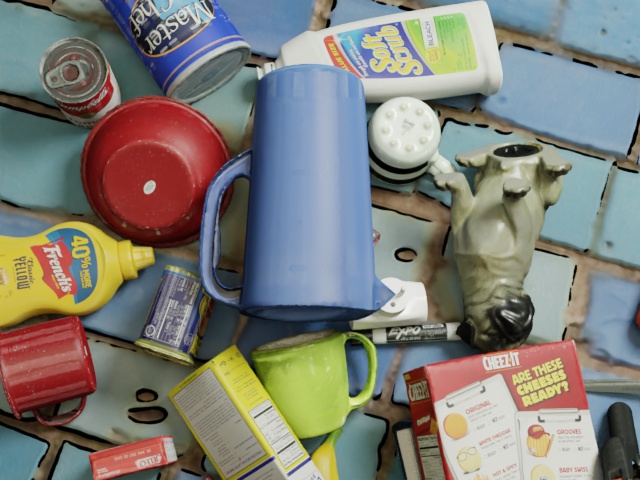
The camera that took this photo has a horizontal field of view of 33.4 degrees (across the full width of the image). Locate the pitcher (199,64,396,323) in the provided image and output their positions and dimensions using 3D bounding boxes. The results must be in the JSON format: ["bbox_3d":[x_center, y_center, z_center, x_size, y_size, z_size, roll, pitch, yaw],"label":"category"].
[{"bbox_3d":[-0.021,-0.041,1.035,0.145,0.149,0.243,-10,75,42],"label":"pitcher"}]

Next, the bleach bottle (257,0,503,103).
[{"bbox_3d":[0.060,-0.185,1.135,0.251,0.068,0.102,-10,81,-1],"label":"bleach bottle"}]

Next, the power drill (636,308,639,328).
[{"bbox_3d":[0.443,0.043,1.113,0.187,0.057,0.184,24,85,5],"label":"power drill"}]

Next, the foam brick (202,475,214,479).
[{"bbox_3d":[-0.122,0.279,1.060,0.078,0.053,0.051,-44,85,-6],"label":"foam brick"}]

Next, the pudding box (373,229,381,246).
[{"bbox_3d":[-0.007,0.001,1.113,0.113,0.039,0.090,34,82,4],"label":"pudding box"}]

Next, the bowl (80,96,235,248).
[{"bbox_3d":[-0.169,-0.062,1.080,0.162,0.055,0.162,1,107,2],"label":"bowl"}]

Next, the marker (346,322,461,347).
[{"bbox_3d":[0.086,0.098,1.111,0.121,0.020,0.020,-3,81,-2],"label":"marker"}]

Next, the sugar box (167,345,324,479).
[{"bbox_3d":[-0.070,0.200,1.054,0.048,0.093,0.176,-31,84,-46],"label":"sugar box"}]

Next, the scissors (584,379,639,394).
[{"bbox_3d":[0.366,0.168,1.105,0.202,0.016,0.096,-14,111,15],"label":"scissors"}]

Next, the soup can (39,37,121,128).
[{"bbox_3d":[-0.245,-0.160,1.100,0.068,0.102,0.068,0,81,-2],"label":"soup can"}]

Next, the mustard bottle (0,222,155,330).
[{"bbox_3d":[-0.265,0.032,1.092,0.191,0.058,0.096,-10,79,-4],"label":"mustard bottle"}]

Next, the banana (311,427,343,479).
[{"bbox_3d":[0.034,0.288,1.070,0.069,0.037,0.198,-26,83,-5],"label":"banana"}]

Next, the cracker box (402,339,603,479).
[{"bbox_3d":[0.181,0.215,1.020,0.164,0.072,0.214,-7,79,-20],"label":"cracker box"}]

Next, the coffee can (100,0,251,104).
[{"bbox_3d":[-0.152,-0.226,1.114,0.102,0.103,0.140,-34,83,-7],"label":"coffee can"}]

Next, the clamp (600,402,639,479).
[{"bbox_3d":[0.298,0.216,1.036,0.039,0.171,0.120,-29,71,17],"label":"clamp"}]

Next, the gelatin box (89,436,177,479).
[{"bbox_3d":[-0.182,0.215,1.049,0.073,0.089,0.030,-13,81,-4],"label":"gelatin box"}]

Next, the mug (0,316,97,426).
[{"bbox_3d":[-0.269,0.134,1.067,0.081,0.093,0.117,-14,112,-9],"label":"mug"}]

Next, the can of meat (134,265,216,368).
[{"bbox_3d":[-0.141,0.077,1.067,0.057,0.102,0.084,18,79,2],"label":"can of meat"}]
